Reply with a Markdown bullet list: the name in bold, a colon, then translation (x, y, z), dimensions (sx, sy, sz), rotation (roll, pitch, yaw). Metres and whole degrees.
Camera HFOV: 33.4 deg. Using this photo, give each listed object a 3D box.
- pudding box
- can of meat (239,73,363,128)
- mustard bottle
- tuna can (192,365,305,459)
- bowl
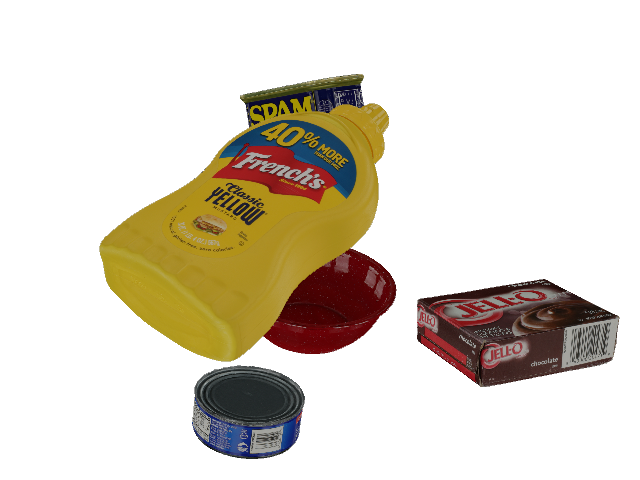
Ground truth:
- **pudding box**: translation (0.137, 0.063, 0.752), dimensions (0.113, 0.039, 0.090), rotation (-5, 18, -23)
- **can of meat**: translation (-0.009, -0.079, 0.827), dimensions (0.102, 0.084, 0.057), rotation (-3, 9, 44)
- **mustard bottle**: translation (-0.024, -0.021, 0.596), dimensions (0.096, 0.058, 0.191), rotation (28, 53, 27)
- **tuna can**: translation (-0.056, 0.133, 0.829), dimensions (0.086, 0.034, 0.086), rotation (6, 22, -3)
- **bowl**: translation (-0.010, 0.060, 1.019), dimensions (0.162, 0.055, 0.162), rotation (4, 29, -2)
